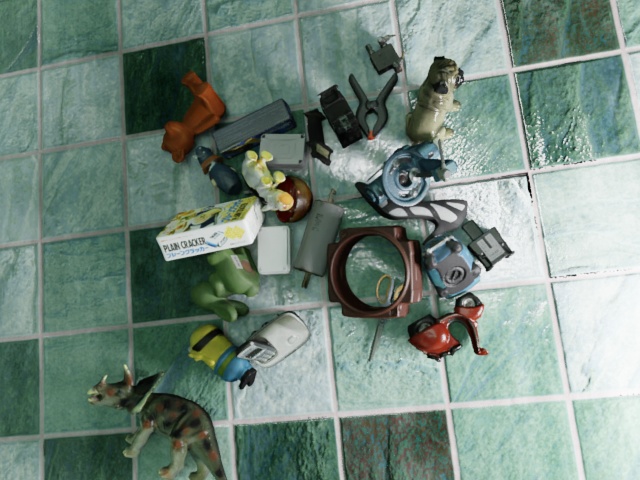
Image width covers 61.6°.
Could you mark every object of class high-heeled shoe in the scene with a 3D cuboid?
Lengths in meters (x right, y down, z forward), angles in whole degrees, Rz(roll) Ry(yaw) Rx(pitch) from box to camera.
[{"bbox_3d":[0.211,-0.096,1.231,0.249,0.086,0.145,40,87,9],"label":"high-heeled shoe"}]

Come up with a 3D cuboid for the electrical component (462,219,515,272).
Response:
[{"bbox_3d":[0.369,0.004,1.200,0.075,0.047,0.119,-32,78,3],"label":"electrical component"}]

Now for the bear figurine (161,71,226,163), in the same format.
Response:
[{"bbox_3d":[-0.336,-0.302,1.347,0.196,0.131,0.120,-42,50,-2],"label":"bear figurine"}]

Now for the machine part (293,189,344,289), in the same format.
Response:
[{"bbox_3d":[-0.003,-0.004,1.255,0.079,0.079,0.243,17,85,13],"label":"machine part"}]

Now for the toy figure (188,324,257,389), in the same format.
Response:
[{"bbox_3d":[-0.225,0.269,1.253,0.180,0.082,0.089,30,76,18],"label":"toy figure"}]

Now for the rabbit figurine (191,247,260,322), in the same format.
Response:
[{"bbox_3d":[-0.225,0.115,1.278,0.170,0.121,0.159,-36,83,22],"label":"rabbit figurine"}]

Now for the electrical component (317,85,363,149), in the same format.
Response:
[{"bbox_3d":[0.049,-0.284,1.262,0.058,0.134,0.115,-26,80,5],"label":"electrical component"}]

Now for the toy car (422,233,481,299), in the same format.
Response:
[{"bbox_3d":[0.273,0.046,1.179,0.109,0.161,0.103,-36,31,8],"label":"toy car"}]

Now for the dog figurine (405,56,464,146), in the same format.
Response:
[{"bbox_3d":[0.248,-0.297,1.199,0.121,0.190,0.172,14,85,13],"label":"dog figurine"}]

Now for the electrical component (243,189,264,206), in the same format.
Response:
[{"bbox_3d":[-0.145,-0.104,1.327,0.094,0.021,0.063,0,81,10],"label":"electrical component"}]

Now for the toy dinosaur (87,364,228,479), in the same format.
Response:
[{"bbox_3d":[-0.329,0.427,1.233,0.405,0.131,0.192,23,86,7],"label":"toy dinosaur"}]

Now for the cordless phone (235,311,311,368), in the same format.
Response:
[{"bbox_3d":[-0.110,0.214,1.186,0.146,0.184,0.089,-36,72,4],"label":"cordless phone"}]

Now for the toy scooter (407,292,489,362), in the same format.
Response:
[{"bbox_3d":[0.290,0.208,1.169,0.184,0.075,0.135,-28,78,1],"label":"toy scooter"}]

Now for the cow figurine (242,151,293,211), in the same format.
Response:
[{"bbox_3d":[-0.127,-0.120,1.248,0.068,0.098,0.167,-13,63,-37],"label":"cow figurine"}]

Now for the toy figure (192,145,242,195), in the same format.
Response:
[{"bbox_3d":[-0.260,-0.175,1.343,0.154,0.064,0.057,45,129,19],"label":"toy figure"}]

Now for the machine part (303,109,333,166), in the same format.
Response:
[{"bbox_3d":[-0.005,-0.250,1.304,0.039,0.084,0.139,-23,66,35],"label":"machine part"}]

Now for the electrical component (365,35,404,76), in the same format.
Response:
[{"bbox_3d":[0.163,-0.451,1.314,0.078,0.045,0.102,-22,78,5],"label":"electrical component"}]

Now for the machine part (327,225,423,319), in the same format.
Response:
[{"bbox_3d":[0.119,0.070,1.185,0.202,0.087,0.201,-2,89,27],"label":"machine part"}]

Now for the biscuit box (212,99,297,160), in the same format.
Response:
[{"bbox_3d":[-0.162,-0.275,1.339,0.203,0.059,0.063,-24,76,6],"label":"biscuit box"}]

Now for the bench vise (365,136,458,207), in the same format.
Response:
[{"bbox_3d":[0.216,-0.149,1.142,0.224,0.241,0.128,-26,105,-19],"label":"bench vise"}]
